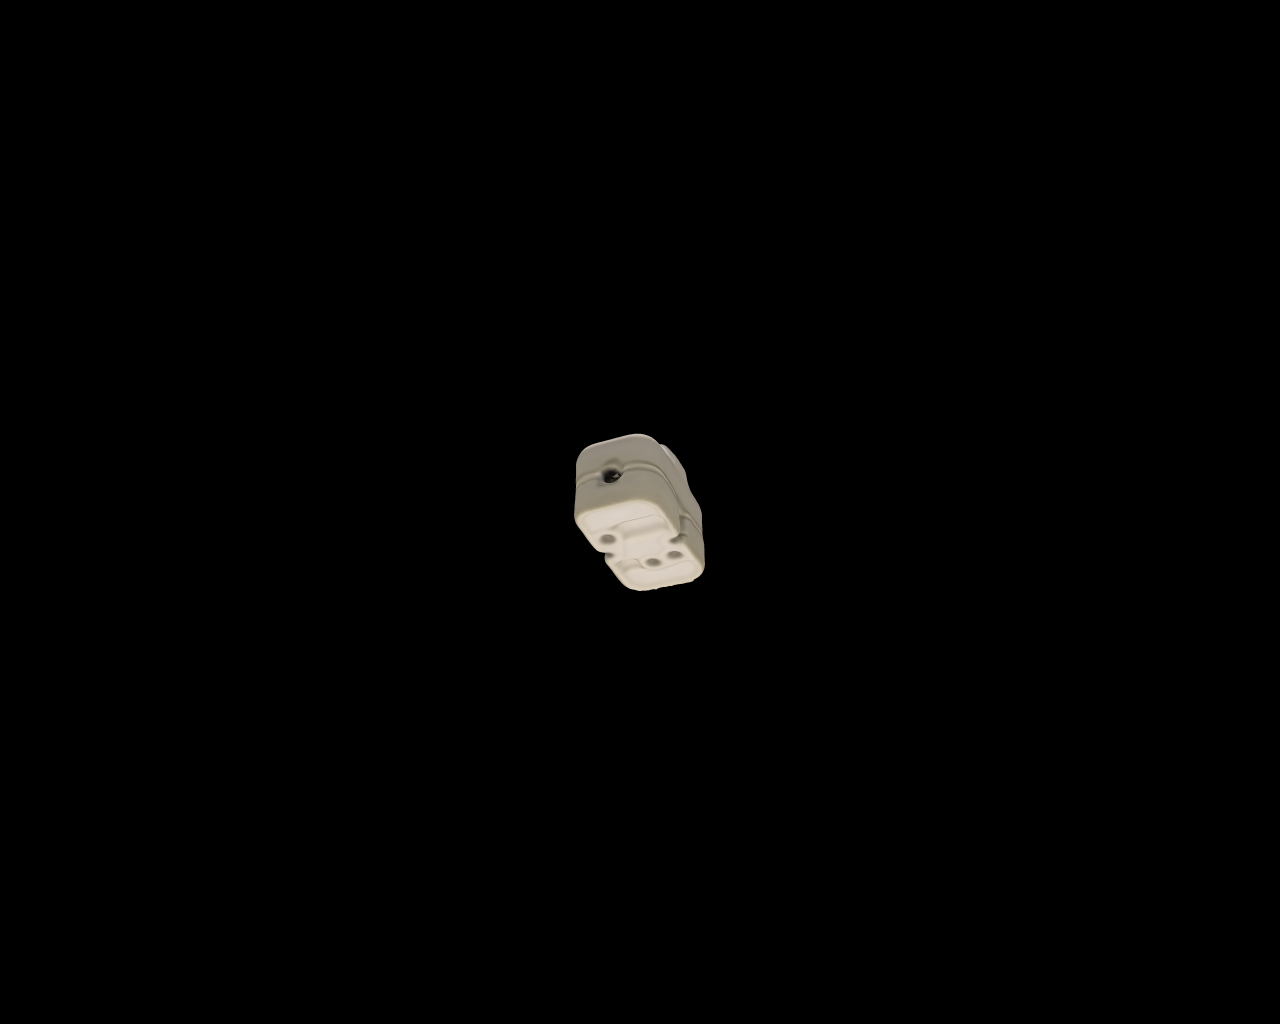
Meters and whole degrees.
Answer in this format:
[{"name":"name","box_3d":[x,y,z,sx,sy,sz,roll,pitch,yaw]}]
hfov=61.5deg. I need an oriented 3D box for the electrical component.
[{"name":"electrical component","box_3d":[0.001,-0.003,0.650,0.054,0.059,0.095,-13,-38,18]}]
